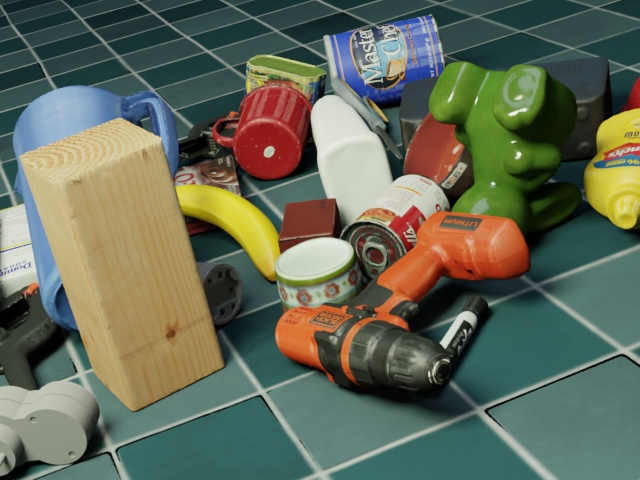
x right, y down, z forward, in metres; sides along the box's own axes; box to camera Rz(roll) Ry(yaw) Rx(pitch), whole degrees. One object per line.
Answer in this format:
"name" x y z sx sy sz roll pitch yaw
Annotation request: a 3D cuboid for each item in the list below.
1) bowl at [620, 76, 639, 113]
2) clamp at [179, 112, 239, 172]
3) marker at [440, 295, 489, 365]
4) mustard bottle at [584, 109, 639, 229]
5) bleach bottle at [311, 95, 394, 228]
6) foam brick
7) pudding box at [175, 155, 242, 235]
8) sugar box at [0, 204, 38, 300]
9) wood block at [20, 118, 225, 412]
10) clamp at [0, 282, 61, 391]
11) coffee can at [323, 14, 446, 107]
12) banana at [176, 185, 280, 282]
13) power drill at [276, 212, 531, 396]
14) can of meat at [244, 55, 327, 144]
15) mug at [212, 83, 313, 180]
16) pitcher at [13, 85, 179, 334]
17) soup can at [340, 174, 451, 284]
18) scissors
"bowl" 0.409 -0.168 1.161 0.162 0.055 0.162 -9 26 4
"clamp" -0.125 -0.116 1.308 0.120 0.039 0.171 15 33 21
"marker" 0.106 0.079 0.838 0.020 0.020 0.121 4 30 29
"mustard bottle" 0.297 -0.062 0.995 0.096 0.058 0.191 2 30 23
"bleach bottle" 0.024 -0.105 1.145 0.068 0.102 0.251 -17 26 0
"foam brick" -0.007 0.001 1.006 0.053 0.051 0.078 -7 27 8
"pudding box" -0.131 -0.047 1.169 0.090 0.039 0.113 -14 26 -3
"sugar box" -0.315 0.017 1.115 0.093 0.048 0.176 -16 30 -7
"wood block" -0.156 0.019 0.857 0.090 0.206 0.090 -25 29 -24
"clamp" -0.279 0.101 0.940 0.165 0.036 0.209 -2 27 20
"coffee can" 0.082 -0.222 1.355 0.140 0.103 0.103 -11 26 1
"banana" -0.095 -0.015 1.062 0.198 0.037 0.069 23 66 34
"power drill" 0.078 0.048 0.835 0.187 0.057 0.185 -34 25 -29
"can of meat" -0.044 -0.173 1.305 0.102 0.084 0.057 17 29 19
"mug" -0.067 -0.123 1.234 0.117 0.093 0.081 5 33 4
"pitcher" -0.210 -0.034 1.014 0.144 0.149 0.243 1 41 -21
"soup can" 0.071 -0.010 0.978 0.069 0.068 0.102 5 30 31
"scissors" 0.052 -0.145 1.231 0.016 0.096 0.201 -49 11 13
